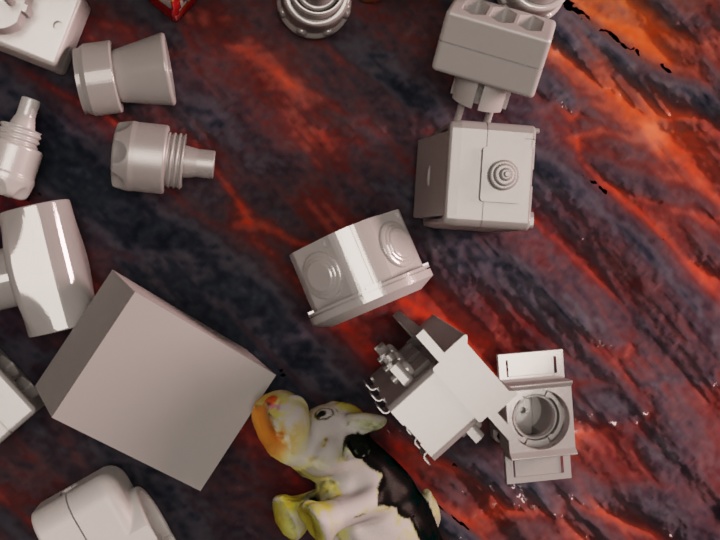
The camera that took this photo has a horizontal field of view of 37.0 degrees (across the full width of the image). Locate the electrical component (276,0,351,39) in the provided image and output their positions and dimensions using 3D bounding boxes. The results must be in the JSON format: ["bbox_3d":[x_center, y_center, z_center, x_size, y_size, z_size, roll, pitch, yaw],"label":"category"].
[{"bbox_3d":[-0.027,-0.171,0.661,0.048,0.062,0.048,0,91,-6],"label":"electrical component"}]

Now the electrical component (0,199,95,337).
[{"bbox_3d":[-0.207,0.003,0.653,0.079,0.043,0.077,-14,92,-6],"label":"electrical component"}]

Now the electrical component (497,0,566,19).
[{"bbox_3d":[0.114,-0.184,0.676,0.048,0.062,0.048,0,91,-7],"label":"electrical component"}]

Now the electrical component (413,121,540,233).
[{"bbox_3d":[0.070,-0.056,0.657,0.061,0.096,0.061,4,91,-6],"label":"electrical component"}]

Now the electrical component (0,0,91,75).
[{"bbox_3d":[-0.211,-0.157,0.634,0.083,0.076,0.047,21,89,-7],"label":"electrical component"}]

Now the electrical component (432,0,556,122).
[{"bbox_3d":[0.080,-0.124,0.679,0.066,0.047,0.076,17,120,5],"label":"electrical component"}]

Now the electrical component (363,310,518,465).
[{"bbox_3d":[0.044,0.069,0.644,0.063,0.121,0.078,-42,95,-1],"label":"electrical component"}]

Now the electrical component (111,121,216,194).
[{"bbox_3d":[-0.121,-0.068,0.662,0.062,0.043,0.043,5,90,-8],"label":"electrical component"}]

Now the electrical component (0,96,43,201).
[{"bbox_3d":[-0.210,-0.075,0.656,0.035,0.035,0.061,18,87,-6],"label":"electrical component"}]

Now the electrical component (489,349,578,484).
[{"bbox_3d":[0.106,0.090,0.680,0.042,0.064,0.081,-4,92,-8],"label":"electrical component"}]

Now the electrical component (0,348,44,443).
[{"bbox_3d":[-0.243,0.083,0.649,0.077,0.047,0.065,-42,95,-5],"label":"electrical component"}]

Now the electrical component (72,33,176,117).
[{"bbox_3d":[-0.144,-0.119,0.658,0.055,0.045,0.045,-9,92,-6],"label":"electrical component"}]

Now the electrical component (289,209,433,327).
[{"bbox_3d":[0.000,0.000,0.659,0.080,0.080,0.051,-23,88,-5],"label":"electrical component"}]

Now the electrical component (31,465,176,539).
[{"bbox_3d":[-0.149,0.172,0.658,0.059,0.054,0.095,-29,94,-5],"label":"electrical component"}]
